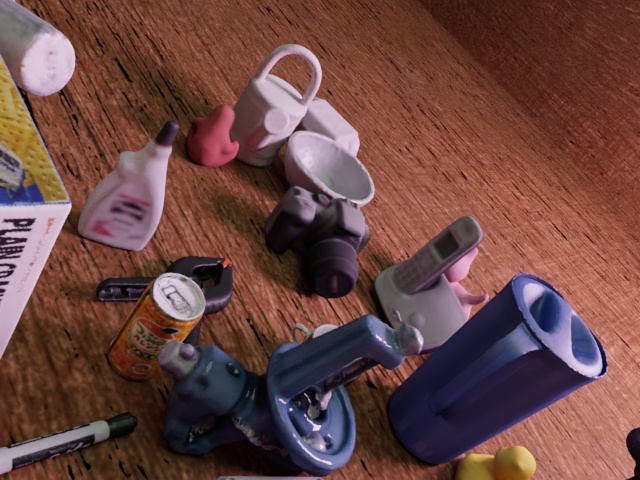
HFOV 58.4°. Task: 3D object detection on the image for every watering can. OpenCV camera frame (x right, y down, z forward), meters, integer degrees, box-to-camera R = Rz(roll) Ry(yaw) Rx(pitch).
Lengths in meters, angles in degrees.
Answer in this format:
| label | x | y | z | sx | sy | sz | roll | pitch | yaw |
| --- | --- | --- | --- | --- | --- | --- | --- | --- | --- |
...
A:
| label | x | y | z | sx | sy | sz | roll | pitch | yaw |
| --- | --- | --- | --- | --- | --- | --- | --- | --- | --- |
| watering can | -0.069 | -0.211 | 0.892 | 0.101 | 0.193 | 0.172 | 12 | 42 | -37 |

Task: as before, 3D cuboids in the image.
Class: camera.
| label | x | y | z | sx | sy | sz | roll | pitch | yaw |
| --- | --- | --- | --- | --- | --- | --- | --- | --- | --- |
| camera | 0.007 | 0.003 | 0.799 | 0.143 | 0.100 | 0.136 | 25 | 35 | -22 |

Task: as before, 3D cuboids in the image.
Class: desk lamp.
| label | x | y | z | sx | sy | sz | roll | pitch | yaw |
| --- | --- | --- | --- | --- | --- | --- | --- | --- | --- |
| desk lamp | -0.319 | -0.144 | 0.534 | 0.203 | 0.213 | 0.118 | 45 | 32 | 7 |

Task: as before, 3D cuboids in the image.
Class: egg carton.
| label | x | y | z | sx | sy | sz | roll | pitch | yaw |
| --- | --- | --- | --- | --- | --- | --- | --- | --- | --- |
| egg carton | 0.004 | -0.204 | 1.075 | 0.150 | 0.069 | 0.107 | 46 | 33 | 8 |

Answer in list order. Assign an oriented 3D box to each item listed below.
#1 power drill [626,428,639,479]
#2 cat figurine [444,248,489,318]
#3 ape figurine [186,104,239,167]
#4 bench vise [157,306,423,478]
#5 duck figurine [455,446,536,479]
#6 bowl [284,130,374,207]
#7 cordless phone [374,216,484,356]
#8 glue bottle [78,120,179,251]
| label | x | y | z | sx | sy | sz | roll | pitch | yaw |
| --- | --- | --- | --- | --- | --- | --- | --- | --- | --- |
| power drill | 0.389 | 0.315 | 0.714 | 0.230 | 0.208 | 0.075 | 22 | 36 | -27 |
| cat figurine | 0.217 | 0.063 | 0.927 | 0.067 | 0.117 | 0.127 | -11 | 58 | -51 |
| ape figurine | -0.152 | -0.157 | 0.837 | 0.078 | 0.092 | 0.076 | 43 | 32 | 4 |
| bench vise | -0.027 | 0.132 | 0.497 | 0.208 | 0.219 | 0.121 | 14 | 40 | -35 |
| duck figurine | 0.218 | 0.284 | 0.690 | 0.105 | 0.086 | 0.077 | -10 | 57 | -51 |
| bowl | 0.003 | -0.099 | 0.942 | 0.168 | 0.074 | 0.167 | 27 | 35 | -20 |
| cordless phone | 0.174 | 0.064 | 0.817 | 0.094 | 0.185 | 0.147 | 8 | 44 | -40 |
| glue bottle | -0.190 | -0.060 | 0.603 | 0.078 | 0.173 | 0.037 | 17 | 39 | -32 |
